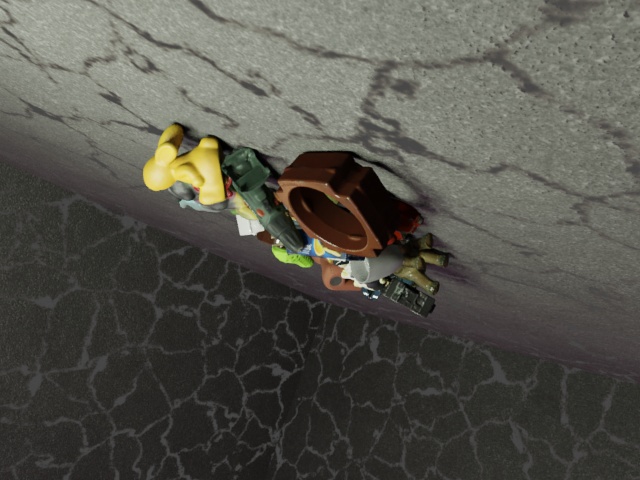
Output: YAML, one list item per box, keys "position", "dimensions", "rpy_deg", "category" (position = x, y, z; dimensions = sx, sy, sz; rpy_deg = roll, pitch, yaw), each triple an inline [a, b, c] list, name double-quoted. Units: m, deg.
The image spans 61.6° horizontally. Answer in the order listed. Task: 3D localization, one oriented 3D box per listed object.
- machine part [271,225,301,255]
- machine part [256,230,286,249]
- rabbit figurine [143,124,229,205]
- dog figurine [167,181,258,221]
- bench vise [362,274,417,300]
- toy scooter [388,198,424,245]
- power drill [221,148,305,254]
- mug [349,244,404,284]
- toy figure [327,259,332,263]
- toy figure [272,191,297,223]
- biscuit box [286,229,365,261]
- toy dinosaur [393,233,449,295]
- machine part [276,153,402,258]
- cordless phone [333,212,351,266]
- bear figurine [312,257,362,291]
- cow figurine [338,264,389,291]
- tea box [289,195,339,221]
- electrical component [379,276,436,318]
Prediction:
- position: [-0.003, -0.004, 1.372]
  dimensions: [0.243, 0.079, 0.079]
  rpy_deg: [-4, 171, -5]
  category: "machine part"
- position: [-0.105, -0.009, 1.632]
  dimensions: [0.179, 0.056, 0.179]
  rpy_deg: [15, -174, -2]
  category: "machine part"
- position: [-0.285, -0.148, 1.109]
  dimensions: [0.173, 0.122, 0.162]
  rpy_deg: [-7, 136, 5]
  category: "rabbit figurine"
- position: [-0.249, -0.119, 1.344]
  dimensions: [0.219, 0.108, 0.191]
  rpy_deg: [14, 166, 8]
  category: "dog figurine"
- position: [0.193, 0.106, 1.665]
  dimensions: [0.224, 0.129, 0.240]
  rpy_deg: [25, 152, 24]
  category: "bench vise"
- position: [0.149, -0.037, 1.095]
  dimensions: [0.135, 0.075, 0.183]
  rpy_deg: [18, 161, 21]
  category: "toy scooter"
- position: [-0.119, -0.090, 1.139]
  dimensions: [0.232, 0.086, 0.207]
  rpy_deg: [50, 178, 25]
  category: "power drill"
- position: [0.128, 0.055, 1.193]
  dimensions: [0.107, 0.109, 0.081]
  rpy_deg: [-12, -136, -24]
  category: "mug"
- position: [0.040, 0.002, 1.493]
  dimensions: [0.082, 0.089, 0.180]
  rpy_deg: [5, 154, 42]
  category: "toy figure"
- position: [-0.091, -0.084, 1.336]
  dimensions: [0.154, 0.064, 0.058]
  rpy_deg: [22, -170, -14]
  category: "toy figure"
- position: [0.009, 0.008, 1.182]
  dimensions: [0.063, 0.059, 0.203]
  rpy_deg: [1, -177, -43]
  category: "biscuit box"
- position: [0.223, 0.053, 1.376]
  dimensions: [0.199, 0.105, 0.470]
  rpy_deg: [22, 163, 33]
  category: "toy dinosaur"
- position: [0.035, -0.065, 0.989]
  dimensions: [0.202, 0.087, 0.200]
  rpy_deg: [11, 146, 47]
  category: "machine part"
- position: [0.065, -0.042, 1.232]
  dimensions: [0.089, 0.147, 0.184]
  rpy_deg: [-9, 137, -9]
  category: "cordless phone"
- position: [0.046, 0.065, 1.647]
  dimensions: [0.132, 0.120, 0.196]
  rpy_deg: [-7, -145, -8]
  category: "bear figurine"
- position: [0.110, 0.081, 1.368]
  dimensions: [0.098, 0.068, 0.167]
  rpy_deg: [19, 169, 35]
  category: "cow figurine"
- position: [-0.017, -0.080, 1.202]
  dimensions: [0.098, 0.068, 0.169]
  rpy_deg: [22, 168, -7]
  category: "tea box"
- position: [0.237, 0.153, 1.423]
  dimensions: [0.134, 0.058, 0.115]
  rpy_deg: [29, 179, -22]
  category: "electrical component"
